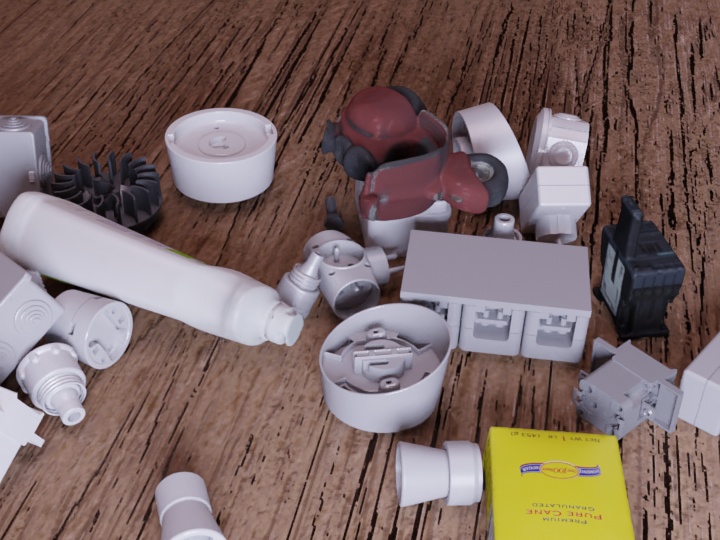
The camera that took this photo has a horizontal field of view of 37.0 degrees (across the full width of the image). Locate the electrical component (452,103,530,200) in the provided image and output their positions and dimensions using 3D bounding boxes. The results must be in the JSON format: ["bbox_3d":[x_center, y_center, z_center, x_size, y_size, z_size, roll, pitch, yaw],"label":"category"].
[{"bbox_3d":[0.127,-0.113,1.050,0.064,0.099,0.099,-11,38,-6],"label":"electrical component"}]

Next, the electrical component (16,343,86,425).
[{"bbox_3d":[-0.225,0.089,0.804,0.048,0.048,0.062,-20,49,-27],"label":"electrical component"}]

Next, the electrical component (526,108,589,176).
[{"bbox_3d":[0.195,-0.119,1.073,0.051,0.080,0.080,11,37,3],"label":"electrical component"}]

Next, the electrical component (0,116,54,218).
[{"bbox_3d":[-0.336,-0.095,1.000,0.100,0.099,0.048,0,24,-3],"label":"electrical component"}]

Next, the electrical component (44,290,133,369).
[{"bbox_3d":[-0.217,0.045,0.854,0.047,0.055,0.055,17,39,25],"label":"electrical component"}]

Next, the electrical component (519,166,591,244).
[{"bbox_3d":[0.179,-0.046,0.986,0.047,0.083,0.075,-1,75,-4],"label":"electrical component"}]

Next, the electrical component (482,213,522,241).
[{"bbox_3d":[0.125,-0.020,0.950,0.043,0.062,0.043,1,37,-1],"label":"electrical component"}]

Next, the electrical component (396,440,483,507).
[{"bbox_3d":[0.054,0.141,0.745,0.055,0.045,0.045,0,37,-4],"label":"electrical component"}]

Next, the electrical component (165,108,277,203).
[{"bbox_3d":[-0.135,-0.107,1.056,0.108,0.060,0.108,1,37,-1],"label":"electrical component"}]

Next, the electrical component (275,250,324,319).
[{"bbox_3d":[-0.049,0.012,0.897,0.035,0.061,0.035,27,18,-10],"label":"electrical component"}]

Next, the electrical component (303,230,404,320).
[{"bbox_3d":[0.000,0.000,0.932,0.079,0.044,0.077,-12,39,-18],"label":"electrical component"}]

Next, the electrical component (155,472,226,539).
[{"bbox_3d":[-0.114,0.165,0.709,0.044,0.044,0.065,-9,33,-14],"label":"electrical component"}]

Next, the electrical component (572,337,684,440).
[{"bbox_3d":[0.201,0.093,0.819,0.064,0.042,0.081,-29,46,-30],"label":"electrical component"}]

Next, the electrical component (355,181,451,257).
[{"bbox_3d":[0.038,-0.068,1.014,0.078,0.057,0.113,-3,37,-7],"label":"electrical component"}]

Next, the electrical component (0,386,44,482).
[{"bbox_3d":[-0.297,0.103,0.758,0.121,0.078,0.063,17,68,19],"label":"electrical component"}]

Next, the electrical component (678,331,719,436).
[{"bbox_3d":[0.296,0.090,0.823,0.076,0.047,0.083,28,44,30],"label":"electrical component"}]

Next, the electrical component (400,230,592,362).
[{"bbox_3d":[0.110,0.023,0.891,0.150,0.061,0.089,6,37,5],"label":"electrical component"}]

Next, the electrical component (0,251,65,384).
[{"bbox_3d":[-0.285,0.037,0.827,0.099,0.048,0.100,-51,41,-13],"label":"electrical component"}]

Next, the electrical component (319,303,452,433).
[{"bbox_3d":[0.018,0.073,0.818,0.099,0.064,0.099,1,37,-1],"label":"electrical component"}]
